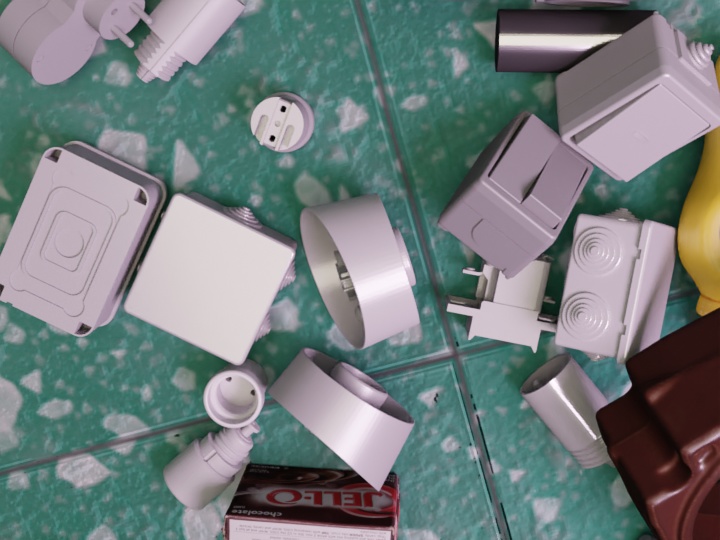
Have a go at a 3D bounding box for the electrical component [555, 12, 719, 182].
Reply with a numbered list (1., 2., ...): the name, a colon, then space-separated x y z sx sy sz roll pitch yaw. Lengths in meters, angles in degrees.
1. electrical component: 0.176 -0.105 0.660 0.062 0.061 0.096 29 137 -32

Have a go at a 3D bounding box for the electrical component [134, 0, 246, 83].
1. electrical component: -0.117 -0.156 0.704 0.043 0.043 0.081 42 99 -4

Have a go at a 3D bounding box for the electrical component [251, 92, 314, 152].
1. electrical component: -0.052 -0.097 0.709 0.040 0.046 0.040 0 99 3

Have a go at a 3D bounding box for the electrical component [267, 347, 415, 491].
1. electrical component: -0.014 0.098 0.717 0.099 0.099 0.064 33 93 -3

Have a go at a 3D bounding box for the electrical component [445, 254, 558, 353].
1. electrical component: 0.100 0.017 0.723 0.081 0.042 0.063 11 99 0

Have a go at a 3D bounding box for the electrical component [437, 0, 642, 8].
1. electrical component: 0.096 -0.197 0.655 0.186 0.105 0.060 3 100 2

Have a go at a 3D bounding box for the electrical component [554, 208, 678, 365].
1. electrical component: 0.165 0.011 0.689 0.048 0.100 0.099 12 94 27

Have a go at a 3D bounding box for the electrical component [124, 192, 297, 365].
1. electrical component: -0.098 0.003 0.727 0.100 0.048 0.099 26 100 -2

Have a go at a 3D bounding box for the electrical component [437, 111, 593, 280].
1. electrical component: 0.104 -0.054 0.687 0.062 0.096 0.061 38 140 -4

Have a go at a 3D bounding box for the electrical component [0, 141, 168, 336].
1. electrical component: -0.187 -0.022 0.724 0.078 0.057 0.113 26 100 -2

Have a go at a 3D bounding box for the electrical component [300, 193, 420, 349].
1. electrical component: 0.000 0.000 0.700 0.064 0.099 0.099 -18 98 -1

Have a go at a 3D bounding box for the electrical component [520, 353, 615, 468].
1. electrical component: 0.151 0.101 0.734 0.043 0.043 0.081 -39 96 8

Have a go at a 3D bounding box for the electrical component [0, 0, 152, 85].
1. electrical component: -0.164 -0.173 0.689 0.074 0.052 0.138 44 100 14

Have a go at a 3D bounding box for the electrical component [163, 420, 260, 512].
1. electrical component: -0.102 0.133 0.754 0.078 0.040 0.040 -42 95 8

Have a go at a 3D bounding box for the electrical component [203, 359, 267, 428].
1. electrical component: -0.084 0.083 0.742 0.040 0.046 0.040 1 100 3
